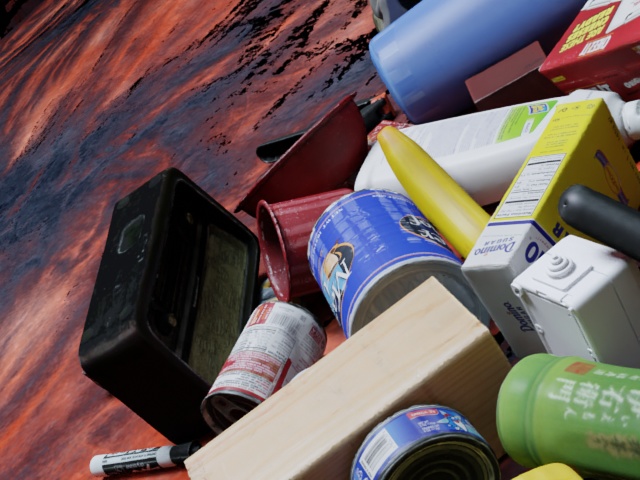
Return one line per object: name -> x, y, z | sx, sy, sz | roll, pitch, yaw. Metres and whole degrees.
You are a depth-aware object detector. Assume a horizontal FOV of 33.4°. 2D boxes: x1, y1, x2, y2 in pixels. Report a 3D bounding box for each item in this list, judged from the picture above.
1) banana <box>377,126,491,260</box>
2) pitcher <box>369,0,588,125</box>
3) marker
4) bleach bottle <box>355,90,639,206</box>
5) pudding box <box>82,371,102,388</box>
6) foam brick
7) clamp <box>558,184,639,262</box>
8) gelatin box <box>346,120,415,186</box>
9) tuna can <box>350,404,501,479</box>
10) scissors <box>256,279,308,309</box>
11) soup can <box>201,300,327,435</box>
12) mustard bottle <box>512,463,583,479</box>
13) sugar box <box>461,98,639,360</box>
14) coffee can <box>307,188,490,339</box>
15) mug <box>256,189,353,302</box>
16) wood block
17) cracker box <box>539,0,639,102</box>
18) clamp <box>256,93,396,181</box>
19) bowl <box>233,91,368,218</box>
banana -> 0.110, -0.022, 0.840 | 0.037, 0.069, 0.198 | -33, 46, -8
pitcher -> 0.176, -0.214, 1.052 | 0.243, 0.149, 0.145 | -32, 42, 14
marker -> -0.142, 0.181, 0.881 | 0.121, 0.020, 0.020 | -15, 33, 34
bleach bottle -> 0.157, -0.072, 0.900 | 0.251, 0.068, 0.102 | -11, 36, 36
pudding box -> -0.169, 0.084, 1.025 | 0.090, 0.039, 0.113 | -19, 41, 36
foam brick -> 0.182, -0.136, 0.983 | 0.078, 0.051, 0.053 | -28, 29, 15
clamp -> 0.256, 0.027, 0.607 | 0.164, 0.036, 0.210 | -2, 32, -32
gelatin box -> 0.067, -0.082, 1.052 | 0.073, 0.030, 0.089 | -43, 27, -14
tuna can -> 0.063, 0.143, 0.635 | 0.086, 0.086, 0.034 | -37, 29, -2
scissors -> -0.079, 0.072, 0.987 | 0.202, 0.016, 0.096 | -24, 29, 21
soup can -> -0.042, 0.105, 0.835 | 0.069, 0.068, 0.102 | -14, 33, 36
mustard bottle -> 0.132, 0.192, 0.509 | 0.096, 0.058, 0.192 | -37, 27, -1
sugar box -> 0.170, -0.010, 0.751 | 0.048, 0.093, 0.176 | -7, 39, 43
coffee can -> 0.055, 0.033, 0.802 | 0.103, 0.102, 0.140 | -34, 27, 3
mug -> -0.006, 0.001, 0.926 | 0.081, 0.093, 0.117 | -13, 10, -14
wood block -> 0.027, 0.131, 0.690 | 0.206, 0.090, 0.090 | -36, 28, -2
cracker box -> 0.299, -0.211, 0.876 | 0.213, 0.072, 0.164 | -54, 13, -11
clamp -> 0.000, -0.104, 1.152 | 0.172, 0.039, 0.120 | -26, 29, 18
bowl -> -0.006, -0.064, 1.003 | 0.162, 0.055, 0.162 | -44, 1, 1
